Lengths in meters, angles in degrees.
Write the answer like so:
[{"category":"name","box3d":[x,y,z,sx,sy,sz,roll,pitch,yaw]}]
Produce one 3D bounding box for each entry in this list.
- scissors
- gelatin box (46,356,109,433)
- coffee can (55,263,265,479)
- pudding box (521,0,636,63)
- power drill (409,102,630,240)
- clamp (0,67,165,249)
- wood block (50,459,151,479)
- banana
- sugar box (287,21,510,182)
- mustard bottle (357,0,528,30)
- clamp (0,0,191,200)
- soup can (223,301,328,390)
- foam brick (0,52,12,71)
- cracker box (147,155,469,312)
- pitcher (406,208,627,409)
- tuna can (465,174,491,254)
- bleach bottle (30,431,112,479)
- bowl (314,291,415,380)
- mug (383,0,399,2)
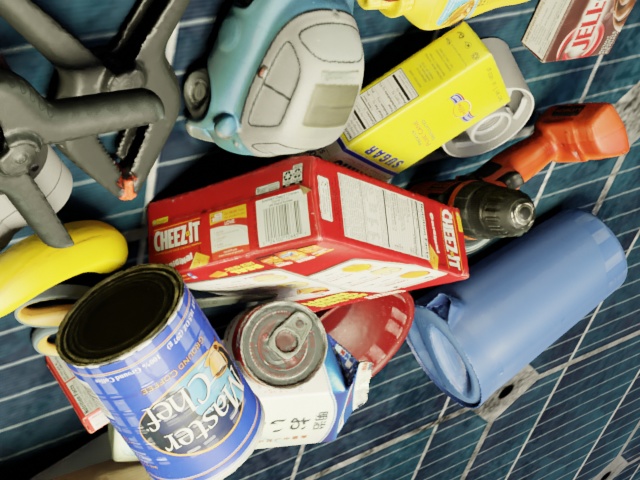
[{"category":"scissors","box3d":[-0.142,0.065,0.847,0.201,0.016,0.096,4,142,-21]},{"category":"gelatin box","box3d":[-0.168,0.104,0.871,0.089,0.073,0.030,-32,147,-14]},{"category":"coffee can","box3d":[-0.115,0.102,0.788,0.102,0.103,0.140,-34,124,-10]},{"category":"pudding box","box3d":[0.239,-0.215,0.947,0.089,0.039,0.114,-14,138,-35]},{"category":"power drill","box3d":[0.185,-0.061,0.965,0.187,0.185,0.057,-29,106,-18]},{"category":"clamp","box3d":[-0.180,-0.048,0.620,0.171,0.039,0.120,8,117,-46]},{"category":"wood block","box3d":[-0.223,0.257,0.879,0.205,0.091,0.090,-15,105,-26]},{"category":"banana","box3d":[-0.180,0.016,0.735,0.070,0.037,0.197,-41,175,26]},{"category":"sugar box","box3d":[0.063,-0.096,0.866,0.176,0.048,0.093,-35,154,7]},{"category":"mustard bottle","box3d":[0.110,-0.207,0.807,0.191,0.058,0.096,-23,155,-26]},{"category":"clamp","box3d":[-0.142,-0.110,0.685,0.164,0.036,0.210,-18,138,-33]},{"category":"soup can","box3d":[-0.038,0.084,0.860,0.068,0.068,0.102,-32,-177,-14]},{"category":"foam brick","box3d":[-0.208,-0.092,0.626,0.053,0.051,0.078,-35,146,-10]},{"category":"cracker box","box3d":[-0.006,0.001,0.852,0.164,0.072,0.213,-14,163,34]},{"category":"pitcher","box3d":[0.219,0.074,1.184,0.242,0.145,0.149,-32,-179,-19]},{"category":"tuna can","box3d":[0.154,-0.026,1.083,0.086,0.034,0.086,-27,144,-21]},{"category":"bleach bottle","box3d":[-0.159,0.196,1.000,0.250,0.068,0.102,-35,147,-14]},{"category":"bowl","box3d":[0.014,0.090,1.056,0.162,0.055,0.162,-26,144,-21]},{"category":"mug","box3d":[0.052,-0.218,0.715,0.093,0.082,0.117,-17,140,-32]}]
